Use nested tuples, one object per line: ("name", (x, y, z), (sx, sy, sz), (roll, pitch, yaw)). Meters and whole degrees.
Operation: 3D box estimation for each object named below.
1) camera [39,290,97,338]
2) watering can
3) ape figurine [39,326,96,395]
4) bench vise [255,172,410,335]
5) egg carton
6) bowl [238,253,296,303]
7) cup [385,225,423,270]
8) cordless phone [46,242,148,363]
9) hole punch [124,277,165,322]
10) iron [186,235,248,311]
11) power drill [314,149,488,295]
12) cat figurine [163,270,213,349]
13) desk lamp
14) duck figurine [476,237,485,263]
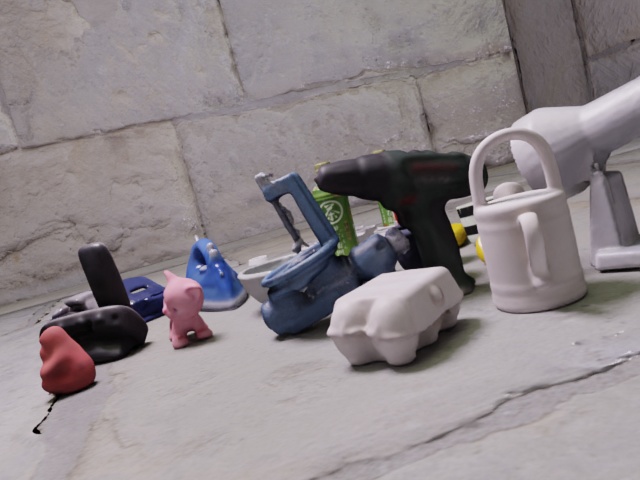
("camera", (-0.447, 0.153, 1.046), (0.142, 0.101, 0.137), (-11, 7, 30))
("watering can", (0.221, -0.027, 0.640), (0.101, 0.194, 0.172), (-16, 6, -8))
("ape figurine", (-0.350, 0.161, 0.776), (0.076, 0.092, 0.078), (-12, 7, 20))
("bench vise", (0.004, 0.002, 0.770), (0.208, 0.220, 0.121), (-16, 6, -14))
("egg carton", (0.083, 0.077, 0.605), (0.107, 0.069, 0.151), (-10, 8, 38))
("bowl", (-0.050, 0.071, 0.966), (0.167, 0.075, 0.167), (-15, 6, 2))
("cup", (0.142, 0.022, 0.854), (0.092, 0.095, 0.117), (-18, 7, -30))
("cordless phone", (-0.372, 0.102, 0.923), (0.147, 0.185, 0.094), (-14, 6, 5))
("hole punch", (-0.375, 0.122, 1.199), (0.100, 0.091, 0.109), (-10, 8, 38))
("iron", (-0.217, 0.059, 1.163), (0.119, 0.141, 0.257), (-17, 6, -20))
("power drill", (0.122, -0.021, 0.754), (0.230, 0.208, 0.075), (-16, 6, -15))
("cat figurine", (-0.212, 0.099, 0.886), (0.067, 0.118, 0.127), (-17, 7, -21))
("desk lamp", (0.351, -0.077, 0.692), (0.202, 0.213, 0.118), (-8, 9, 46))
("duck figurine", (0.284, -0.012, 0.867), (0.104, 0.086, 0.078), (-10, 7, 35))
